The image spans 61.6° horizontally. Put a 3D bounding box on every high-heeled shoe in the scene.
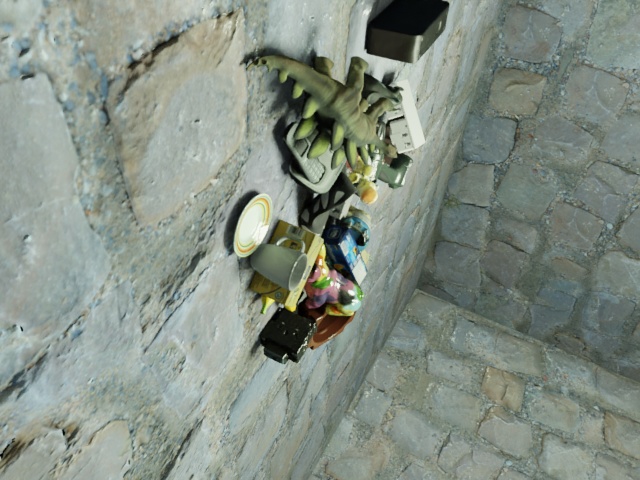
[{"bbox_3d":[0.028,-0.064,1.251,0.086,0.145,0.248,-40,145,-29],"label":"high-heeled shoe"}]

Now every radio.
[{"bbox_3d":[0.214,-0.509,1.286,0.229,0.131,0.073,-54,156,-37],"label":"radio"}]

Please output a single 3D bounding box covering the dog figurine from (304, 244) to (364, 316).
[{"bbox_3d":[0.021,0.101,1.375,0.219,0.192,0.108,87,18,-60],"label":"dog figurine"}]

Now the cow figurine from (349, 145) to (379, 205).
[{"bbox_3d":[0.108,-0.171,1.387,0.098,0.068,0.167,1,74,-79],"label":"cow figurine"}]

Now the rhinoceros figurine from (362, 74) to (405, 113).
[{"bbox_3d":[0.141,-0.356,1.296,0.190,0.112,0.073,-11,121,-60],"label":"rhinoceros figurine"}]

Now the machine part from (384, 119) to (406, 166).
[{"bbox_3d":[0.246,-0.327,1.730,0.179,0.056,0.179,-55,158,-36],"label":"machine part"}]

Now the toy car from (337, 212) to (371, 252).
[{"bbox_3d":[0.092,-0.025,1.483,0.103,0.109,0.161,-57,177,-25],"label":"toy car"}]

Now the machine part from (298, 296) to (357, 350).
[{"bbox_3d":[0.018,0.210,1.573,0.201,0.087,0.201,-25,146,-37],"label":"machine part"}]

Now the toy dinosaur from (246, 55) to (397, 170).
[{"bbox_3d":[0.029,-0.247,1.017,0.471,0.105,0.198,29,68,-49],"label":"toy dinosaur"}]

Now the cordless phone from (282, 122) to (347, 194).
[{"bbox_3d":[-0.018,-0.196,1.090,0.146,0.089,0.184,-61,150,-19],"label":"cordless phone"}]

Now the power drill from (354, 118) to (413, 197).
[{"bbox_3d":[0.191,-0.229,1.581,0.207,0.086,0.231,-3,115,-56],"label":"power drill"}]

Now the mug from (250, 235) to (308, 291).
[{"bbox_3d":[-0.086,0.038,1.119,0.080,0.107,0.109,58,52,-70],"label":"mug"}]

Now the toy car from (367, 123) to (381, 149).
[{"bbox_3d":[0.112,-0.290,1.386,0.201,0.056,0.073,24,82,-74],"label":"toy car"}]

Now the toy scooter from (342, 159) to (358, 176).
[{"bbox_3d":[0.058,-0.202,1.273,0.135,0.075,0.184,-61,178,-8],"label":"toy scooter"}]

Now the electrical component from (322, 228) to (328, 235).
[{"bbox_3d":[-0.004,-0.004,1.409,0.102,0.045,0.078,-52,158,-39],"label":"electrical component"}]

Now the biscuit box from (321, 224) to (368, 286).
[{"bbox_3d":[0.067,0.043,1.439,0.059,0.063,0.202,-57,144,-25],"label":"biscuit box"}]

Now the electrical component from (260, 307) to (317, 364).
[{"bbox_3d":[-0.085,0.248,1.365,0.134,0.115,0.058,-56,157,-37],"label":"electrical component"}]

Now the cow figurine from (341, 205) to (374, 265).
[{"bbox_3d":[0.103,0.002,1.595,0.085,0.127,0.194,-32,138,-56],"label":"cow figurine"}]

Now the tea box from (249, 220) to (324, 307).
[{"bbox_3d":[-0.073,0.053,1.191,0.169,0.098,0.068,-65,161,-3],"label":"tea box"}]

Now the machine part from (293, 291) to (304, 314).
[{"bbox_3d":[-0.070,0.178,1.450,0.084,0.039,0.138,-61,159,-47],"label":"machine part"}]
